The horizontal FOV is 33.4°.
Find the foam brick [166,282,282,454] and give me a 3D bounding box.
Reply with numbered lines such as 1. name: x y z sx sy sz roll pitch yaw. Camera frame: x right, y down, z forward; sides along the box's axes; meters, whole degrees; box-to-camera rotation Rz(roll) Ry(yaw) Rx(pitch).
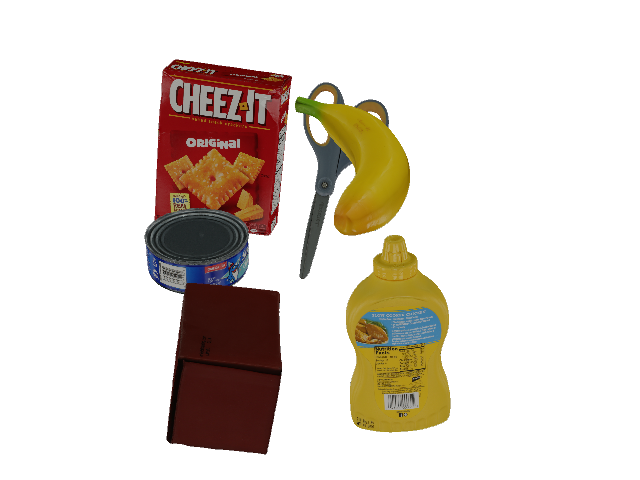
1. foam brick: -0.049 0.064 0.551 0.053 0.051 0.078 7 26 -6

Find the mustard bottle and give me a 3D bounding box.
1. mustard bottle: 0.072 0.086 1.002 0.096 0.192 0.058 -3 24 1

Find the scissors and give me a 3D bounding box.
1. scissors: 0.024 -0.062 1.073 0.096 0.202 0.016 -2 -11 1

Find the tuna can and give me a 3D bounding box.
1. tuna can: -0.102 0.009 0.887 0.086 0.034 0.086 1 32 -1

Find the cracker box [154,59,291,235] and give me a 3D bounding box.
1. cracker box: -0.133 -0.122 1.434 0.164 0.214 0.072 9 23 5

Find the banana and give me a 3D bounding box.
1. banana: 0.028 -0.051 0.742 0.069 0.037 0.198 -4 28 -8
